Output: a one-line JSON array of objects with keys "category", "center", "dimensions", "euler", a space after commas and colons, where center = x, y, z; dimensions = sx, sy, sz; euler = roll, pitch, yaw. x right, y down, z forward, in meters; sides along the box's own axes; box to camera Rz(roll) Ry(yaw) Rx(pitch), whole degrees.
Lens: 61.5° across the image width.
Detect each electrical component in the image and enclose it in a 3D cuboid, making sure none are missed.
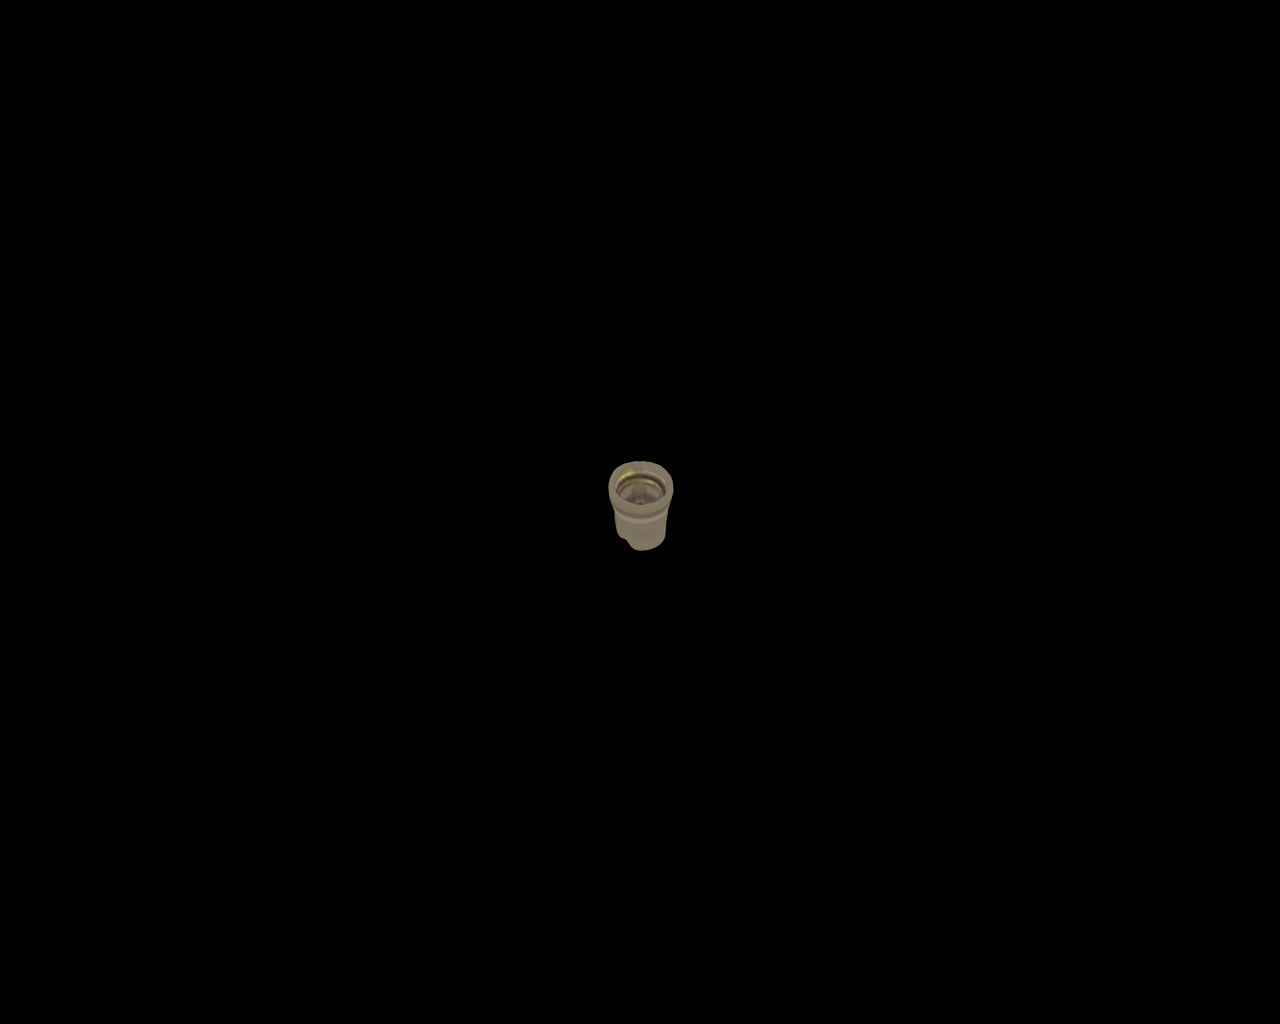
[{"category": "electrical component", "center": [0.001, -0.003, 0.650], "dimensions": [0.040, 0.040, 0.046], "euler": [0, -43, 0]}]
